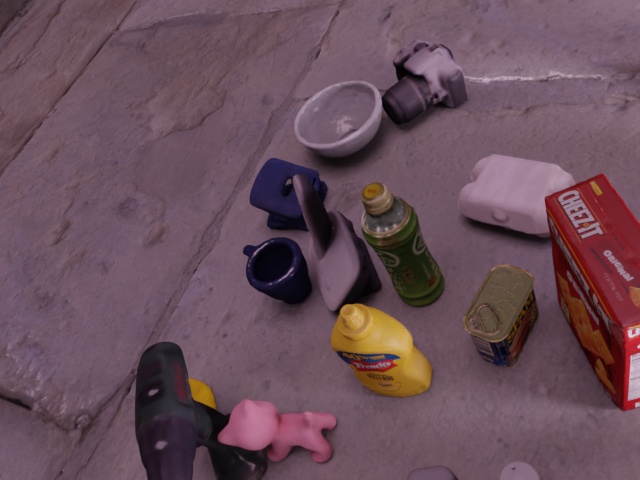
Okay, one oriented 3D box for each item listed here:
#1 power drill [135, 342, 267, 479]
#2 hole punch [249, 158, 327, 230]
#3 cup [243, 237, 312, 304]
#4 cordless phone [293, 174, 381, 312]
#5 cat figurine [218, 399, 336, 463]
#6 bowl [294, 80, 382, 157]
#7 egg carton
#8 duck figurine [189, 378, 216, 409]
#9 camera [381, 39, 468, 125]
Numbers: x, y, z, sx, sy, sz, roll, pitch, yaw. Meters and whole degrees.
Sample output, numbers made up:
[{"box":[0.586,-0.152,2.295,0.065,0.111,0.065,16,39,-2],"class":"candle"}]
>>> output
[{"box":[-0.151,0.241,0.707,0.075,0.209,0.229,-33,47,1],"class":"power drill"},{"box":[-0.052,-0.082,0.980,0.100,0.091,0.109,3,58,29],"class":"hole punch"},{"box":[-0.063,0.052,0.881,0.117,0.095,0.092,24,69,38],"class":"cup"},{"box":[0.008,0.003,0.821,0.094,0.186,0.147,-29,48,5],"class":"cordless phone"},{"box":[-0.058,0.235,0.725,0.127,0.118,0.067,-11,52,20],"class":"cat figurine"},{"box":[0.042,-0.206,1.036,0.167,0.075,0.167,-14,51,18],"class":"bowl"},{"box":[0.275,-0.062,0.810,0.149,0.070,0.107,17,65,35],"class":"egg carton"},{"box":[-0.204,0.230,0.825,0.077,0.086,0.104,-42,48,-7],"class":"duck figurine"},{"box":[0.166,-0.280,1.011,0.137,0.101,0.142,-36,47,-2],"class":"camera"}]
